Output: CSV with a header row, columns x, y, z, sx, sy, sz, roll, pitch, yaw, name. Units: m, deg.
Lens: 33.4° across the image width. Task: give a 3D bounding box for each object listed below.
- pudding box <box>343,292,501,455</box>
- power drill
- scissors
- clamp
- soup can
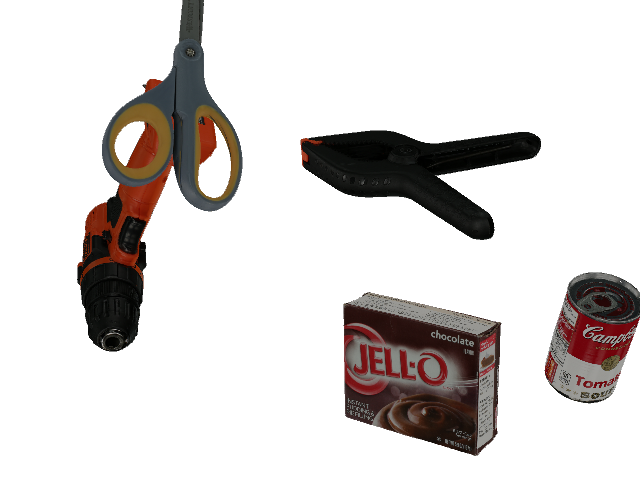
x,y,z,sx,sy,sz,roll,pitch,yaw,name
0.070,0.092,0.757,0.114,0.090,0.039,10,21,32,pudding box
-0.148,-0.024,0.875,0.057,0.188,0.184,19,28,-24,power drill
-0.102,-0.111,0.684,0.096,0.202,0.016,-6,-20,-24,scissors
0.084,-0.068,0.943,0.210,0.036,0.164,15,36,27,clamp
0.247,0.089,0.972,0.068,0.102,0.068,4,37,-3,soup can
